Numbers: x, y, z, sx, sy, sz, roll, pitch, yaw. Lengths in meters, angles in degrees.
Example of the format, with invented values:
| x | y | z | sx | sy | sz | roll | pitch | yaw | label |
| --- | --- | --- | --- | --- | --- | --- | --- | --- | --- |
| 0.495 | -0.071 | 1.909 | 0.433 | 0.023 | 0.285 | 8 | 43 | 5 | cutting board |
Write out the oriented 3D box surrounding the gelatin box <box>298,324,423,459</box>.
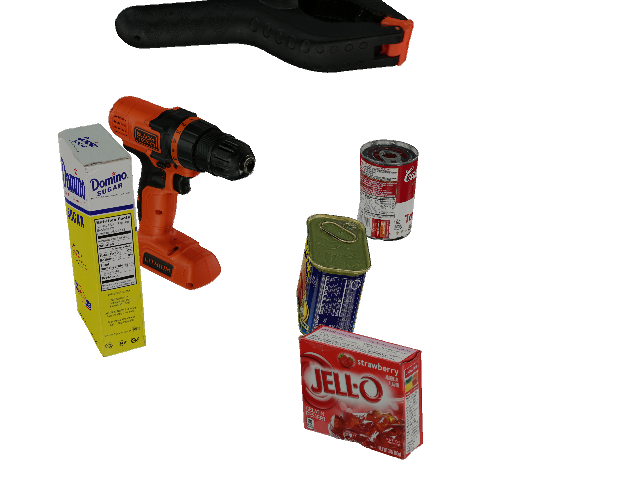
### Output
| x | y | z | sx | sy | sz | roll | pitch | yaw | label |
| --- | --- | --- | --- | --- | --- | --- | --- | --- | --- |
| 0.027 | 0.105 | 0.747 | 0.089 | 0.073 | 0.030 | 11 | 23 | 35 | gelatin box |

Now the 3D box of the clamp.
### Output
| x | y | z | sx | sy | sz | roll | pitch | yaw | label |
| --- | --- | --- | --- | --- | --- | --- | --- | --- | --- |
| -0.034 | -0.134 | 0.640 | 0.171 | 0.120 | 0.039 | 20 | -37 | 14 | clamp |

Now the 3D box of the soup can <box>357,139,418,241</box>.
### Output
| x | y | z | sx | sy | sz | roll | pitch | yaw | label |
| --- | --- | --- | --- | --- | --- | --- | --- | --- | --- |
| 0.077 | -0.058 | 1.254 | 0.068 | 0.102 | 0.068 | 2 | 28 | -1 | soup can |

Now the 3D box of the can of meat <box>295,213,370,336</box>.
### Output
| x | y | z | sx | sy | sz | roll | pitch | yaw | label |
| --- | --- | --- | --- | --- | --- | --- | --- | --- | --- |
| 0.009 | 0.036 | 1.005 | 0.057 | 0.084 | 0.102 | 7 | 29 | -7 | can of meat |

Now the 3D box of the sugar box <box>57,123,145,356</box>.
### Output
| x | y | z | sx | sy | sz | roll | pitch | yaw | label |
| --- | --- | --- | --- | --- | --- | --- | --- | --- | --- |
| -0.185 | -0.001 | 0.904 | 0.048 | 0.176 | 0.093 | -14 | 28 | -22 | sugar box |

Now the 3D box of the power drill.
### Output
| x | y | z | sx | sy | sz | roll | pitch | yaw | label |
| --- | --- | --- | --- | --- | --- | --- | --- | --- | --- |
| -0.142 | -0.046 | 1.113 | 0.185 | 0.188 | 0.057 | 25 | 36 | 32 | power drill |
